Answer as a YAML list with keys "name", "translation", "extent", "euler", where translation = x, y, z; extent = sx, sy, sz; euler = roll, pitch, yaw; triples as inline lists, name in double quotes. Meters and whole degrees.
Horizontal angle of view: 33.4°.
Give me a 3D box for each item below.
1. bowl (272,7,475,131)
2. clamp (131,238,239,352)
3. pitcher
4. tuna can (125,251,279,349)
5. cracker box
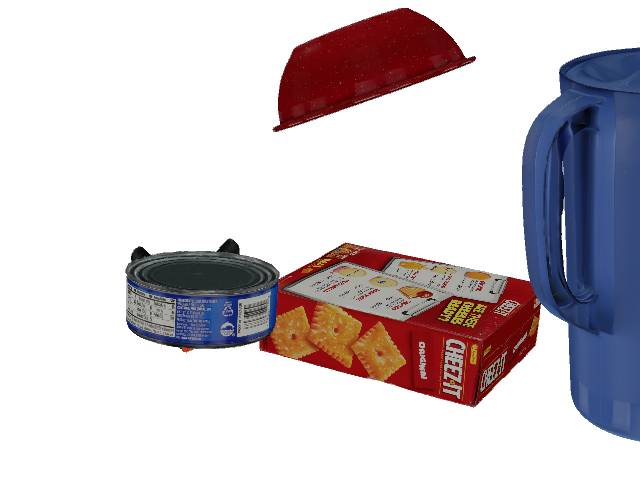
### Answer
- name: "bowl"
  translation: [0.031, -0.133, 0.802]
  extent: [0.162, 0.055, 0.162]
  euler: [-20, 7, 2]
- name: "clamp"
  translation: [-0.134, 0.051, 1.146]
  extent: [0.120, 0.039, 0.171]
  euler: [-15, 40, -8]
- name: "pitcher"
  translation: [0.209, 0.005, 0.679]
  extent: [0.149, 0.243, 0.144]
  euler: [3, 21, 16]
- name: "tuna can"
  translation: [-0.066, 0.032, 0.600]
  extent: [0.086, 0.034, 0.086]
  euler: [3, 13, -1]
- name: "cracker box"
  translation: [0.075, 0.072, 0.982]
  extent: [0.214, 0.072, 0.163]
  euler: [12, 21, 27]
